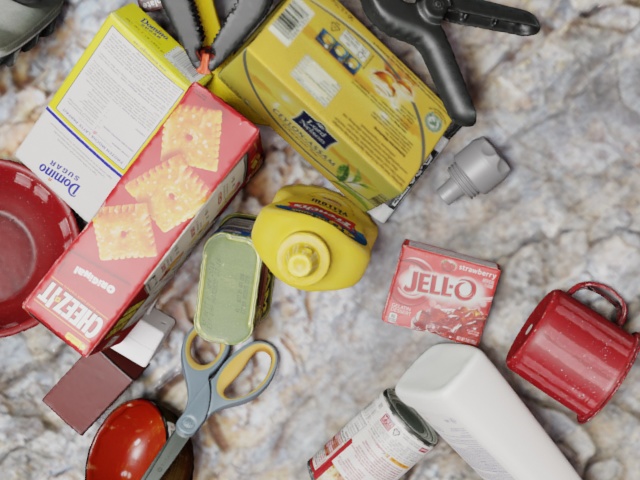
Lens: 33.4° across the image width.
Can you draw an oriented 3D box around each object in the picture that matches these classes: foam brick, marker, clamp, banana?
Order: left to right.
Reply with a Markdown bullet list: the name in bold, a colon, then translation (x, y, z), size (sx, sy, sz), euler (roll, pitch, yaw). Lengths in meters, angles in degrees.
- **foam brick**: translation (-0.206, 0.131, 0.983), size (0.051, 0.053, 0.078), euler (43, 103, -3)
- **clamp**: translation (-0.086, -0.235, 0.822), size (0.164, 0.036, 0.210), euler (16, 113, -5)
- **banana**: translation (-0.080, -0.165, 0.898), size (0.069, 0.037, 0.197), euler (-36, 117, 0)
- **marker**: translation (0.086, -0.067, 0.925), size (0.020, 0.020, 0.121), euler (38, 103, -2)
- **clamp**: translation (0.088, -0.173, 0.861), size (0.171, 0.039, 0.120), euler (30, 66, -8)

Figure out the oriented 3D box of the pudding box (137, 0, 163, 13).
- **pudding box**: translation (-0.110, -0.250, 0.901), size (0.113, 0.039, 0.090), euler (-16, 100, 10)

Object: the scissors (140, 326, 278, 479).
- **scissors**: translation (-0.124, 0.144, 0.936), size (0.201, 0.016, 0.096), euler (-37, 73, -27)

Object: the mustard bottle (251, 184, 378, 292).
- **mustard bottle**: translation (-0.005, 0.001, 0.861), size (0.096, 0.191, 0.058), euler (26, 103, 1)

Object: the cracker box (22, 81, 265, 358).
- **cracker box**: translation (-0.135, -0.014, 0.863), size (0.072, 0.164, 0.213), euler (38, 87, 0)

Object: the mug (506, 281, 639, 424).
- **mug**: translation (0.219, 0.086, 0.912), size (0.081, 0.093, 0.117), euler (33, 72, 4)

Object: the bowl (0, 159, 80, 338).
- **bowl**: translation (-0.296, 0.010, 0.947), size (0.162, 0.055, 0.162), euler (3, 79, -18)

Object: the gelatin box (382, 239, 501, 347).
- **gelatin box**: translation (0.106, 0.047, 0.940), size (0.089, 0.030, 0.073), euler (15, 103, 3)

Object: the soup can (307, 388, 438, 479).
- **soup can**: translation (0.047, 0.190, 0.957), size (0.068, 0.068, 0.102), euler (44, 102, -3)

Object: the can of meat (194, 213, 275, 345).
- **can of meat**: translation (-0.073, 0.034, 0.931), size (0.057, 0.084, 0.102), euler (9, 102, 5)

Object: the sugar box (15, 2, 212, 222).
- **sugar box**: translation (-0.179, -0.105, 0.911), size (0.093, 0.048, 0.176), euler (44, 124, -3)

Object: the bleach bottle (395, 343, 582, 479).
- **bleach bottle**: translation (0.179, 0.202, 0.938), size (0.068, 0.103, 0.250), euler (-45, 103, -18)
